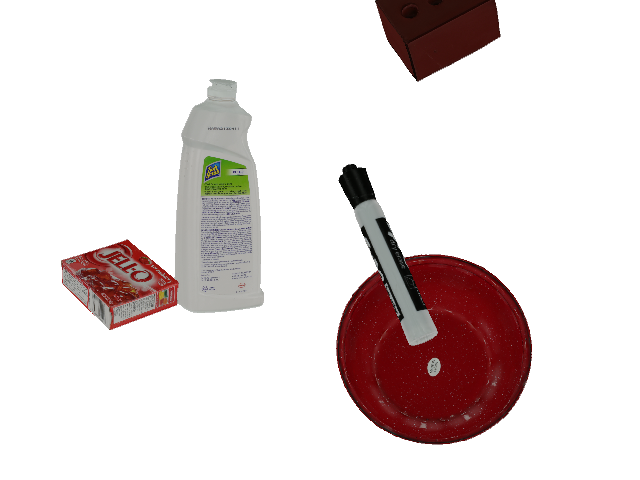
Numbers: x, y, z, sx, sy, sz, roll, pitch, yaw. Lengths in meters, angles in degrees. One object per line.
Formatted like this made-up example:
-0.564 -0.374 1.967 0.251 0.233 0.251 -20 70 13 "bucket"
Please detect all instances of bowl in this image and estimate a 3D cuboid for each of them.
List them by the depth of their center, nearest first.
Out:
0.090 0.094 0.859 0.162 0.162 0.055 0 7 8 "bowl"

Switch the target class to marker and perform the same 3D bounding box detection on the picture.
0.040 0.006 0.656 0.020 0.121 0.020 -20 -19 -7 "marker"

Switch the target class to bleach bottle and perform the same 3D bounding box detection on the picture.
-0.106 -0.050 1.171 0.102 0.251 0.068 -5 18 -30 "bleach bottle"

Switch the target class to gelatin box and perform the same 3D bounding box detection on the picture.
-0.185 0.038 0.980 0.073 0.030 0.089 -19 41 -36 "gelatin box"

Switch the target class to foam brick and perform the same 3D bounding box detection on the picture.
0.092 -0.171 0.822 0.078 0.053 0.051 -29 -32 -1 "foam brick"
